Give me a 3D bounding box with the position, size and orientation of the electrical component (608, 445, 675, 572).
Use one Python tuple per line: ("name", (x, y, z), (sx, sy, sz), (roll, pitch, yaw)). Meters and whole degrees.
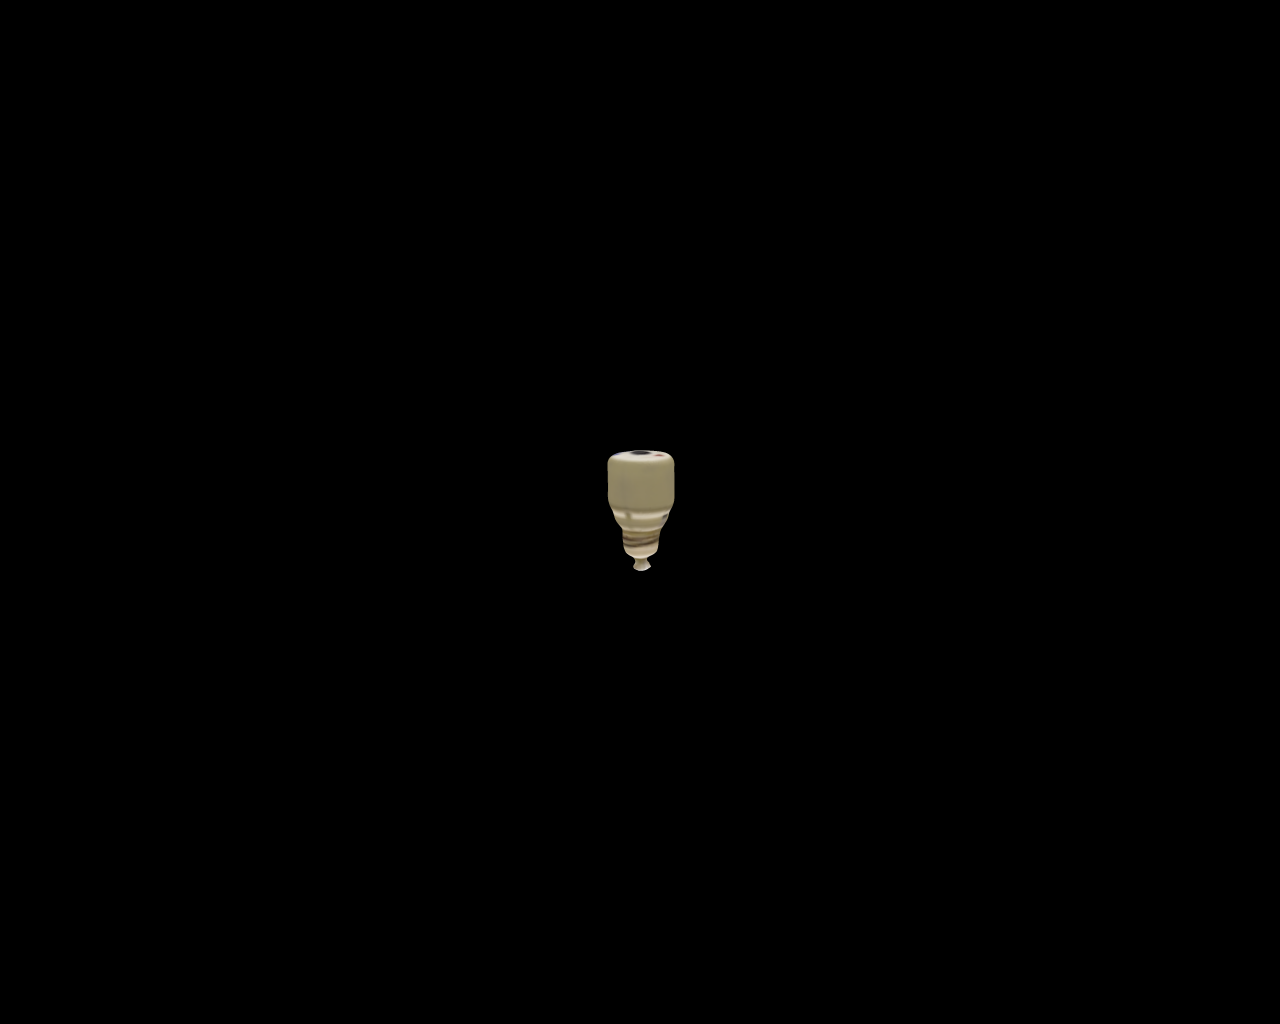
("electrical component", (0.001, -0.003, 0.650), (0.040, 0.078, 0.040), (0, 13, 0))
